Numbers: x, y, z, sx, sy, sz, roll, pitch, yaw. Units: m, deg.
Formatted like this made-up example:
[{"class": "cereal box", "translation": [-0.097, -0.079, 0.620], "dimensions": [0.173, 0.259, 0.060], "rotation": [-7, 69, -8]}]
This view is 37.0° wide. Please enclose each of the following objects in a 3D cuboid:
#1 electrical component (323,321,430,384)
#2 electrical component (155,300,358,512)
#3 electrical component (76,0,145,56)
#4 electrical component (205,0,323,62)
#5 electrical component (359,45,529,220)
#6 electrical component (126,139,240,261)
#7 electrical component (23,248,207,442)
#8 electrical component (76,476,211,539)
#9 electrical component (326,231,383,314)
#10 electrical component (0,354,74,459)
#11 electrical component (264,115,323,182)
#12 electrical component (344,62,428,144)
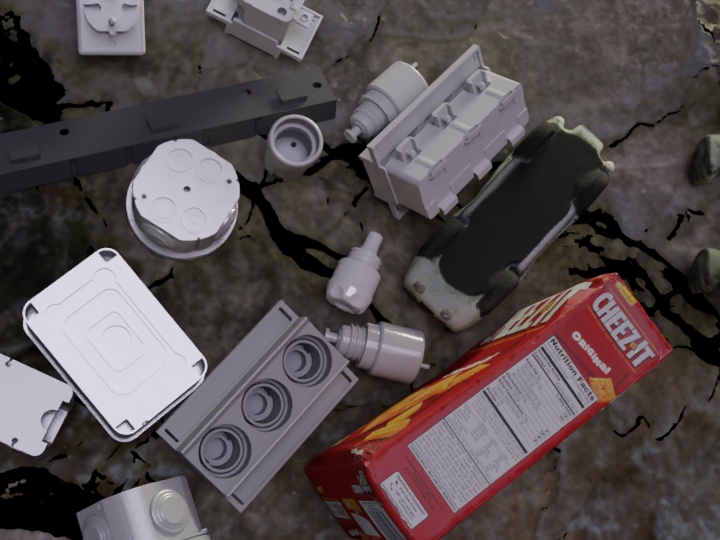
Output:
[{"class": "electrical component", "translation": [0.011, 0.057, 0.782], "dimensions": [0.078, 0.040, 0.040], "rotation": [14, 74, -10]}, {"class": "electrical component", "translation": [-0.072, 0.092, 0.738], "dimensions": [0.078, 0.063, 0.121], "rotation": [47, 71, -12]}, {"class": "electrical component", "translation": [-0.177, -0.186, 0.764], "dimensions": [0.047, 0.077, 0.065], "rotation": [-3, 102, -14]}, {"class": "electrical component", "translation": [-0.070, -0.198, 0.810], "dimensions": [0.081, 0.064, 0.042], "rotation": [25, 72, -7]}, {"class": "electrical component", "translation": [0.067, -0.099, 0.811], "dimensions": [0.063, 0.078, 0.121], "rotation": [30, 66, 37]}, {"class": "electrical component", "translation": [-0.126, -0.050, 0.768], "dimensions": [0.080, 0.051, 0.080], "rotation": [3, 76, -13]}, {"class": "electrical component", "translation": [-0.166, 0.052, 0.731], "dimensions": [0.078, 0.057, 0.113], "rotation": [-39, 89, -19]}, {"class": "electrical component", "translation": [-0.141, 0.170, 0.699], "dimensions": [0.080, 0.080, 0.051], "rotation": [-16, 76, -17]}, {"class": "electrical component", "translation": [0.000, 0.000, 0.796], "dimensions": [0.035, 0.035, 0.061], "rotation": [27, 71, -6]}, {"class": "electrical component", "translation": [-0.239, 0.084, 0.706], "dimensions": [0.089, 0.056, 0.050], "rotation": [26, 73, -6]}, {"class": "electrical component", "translation": [-0.051, -0.089, 0.798], "dimensions": [0.040, 0.046, 0.040], "rotation": [3, 76, -13]}, {"class": "electrical component", "translation": [0.019, -0.126, 0.827], "dimensions": [0.078, 0.040, 0.040], "rotation": [-43, 90, -19]}]
